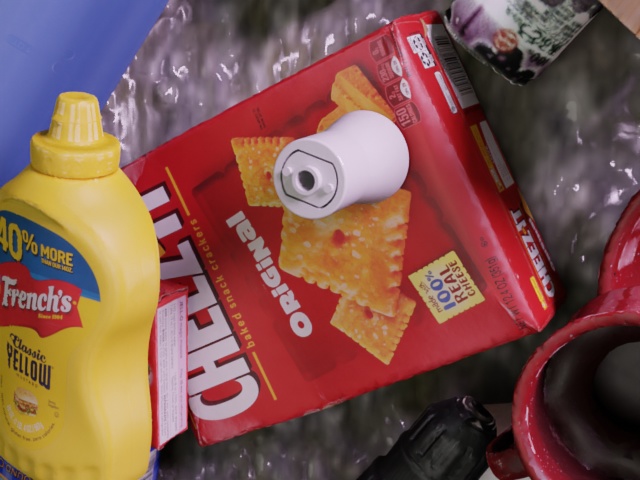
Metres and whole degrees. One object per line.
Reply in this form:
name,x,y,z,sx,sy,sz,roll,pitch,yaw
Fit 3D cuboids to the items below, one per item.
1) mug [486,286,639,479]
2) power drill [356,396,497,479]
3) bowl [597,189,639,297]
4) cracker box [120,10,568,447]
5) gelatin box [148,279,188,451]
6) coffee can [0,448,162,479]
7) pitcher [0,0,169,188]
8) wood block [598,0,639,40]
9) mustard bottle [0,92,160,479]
mug,0.124,0.072,0.453,0.117,0.081,0.093,-32,87,23
power drill,0.077,0.192,0.517,0.188,0.057,0.185,40,111,12
bowl,0.211,0.024,0.483,0.162,0.055,0.162,6,105,23
cracker box,-0.004,0.001,0.565,0.214,0.072,0.164,-24,92,28
gelatin box,-0.108,0.060,0.576,0.073,0.030,0.089,15,115,28
coffee can,-0.152,0.154,0.653,0.103,0.102,0.140,18,110,19
pitcher,-0.167,-0.124,0.570,0.145,0.149,0.243,44,113,9
wood block,0.206,-0.149,0.400,0.090,0.091,0.206,25,116,-30
mustard bottle,-0.121,0.023,0.517,0.096,0.058,0.192,22,115,33
